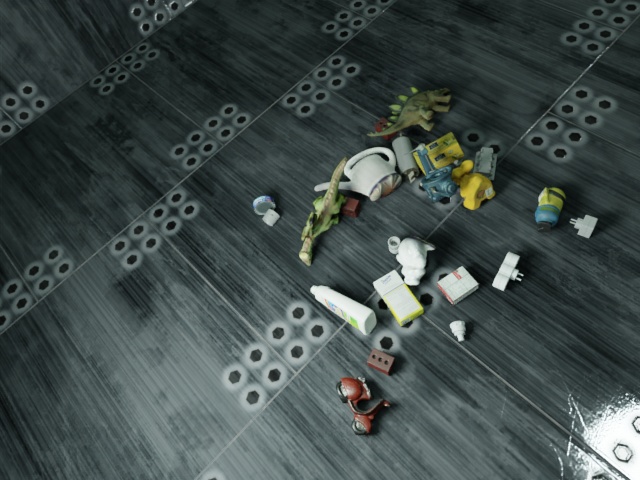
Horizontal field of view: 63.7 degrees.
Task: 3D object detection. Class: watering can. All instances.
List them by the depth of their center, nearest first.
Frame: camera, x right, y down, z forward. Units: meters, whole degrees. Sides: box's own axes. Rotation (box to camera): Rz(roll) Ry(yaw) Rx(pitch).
[{"bbox_3d":[0.169,-0.236,2.025,0.350,0.102,0.228,-35,58,-12],"label":"watering can"}]

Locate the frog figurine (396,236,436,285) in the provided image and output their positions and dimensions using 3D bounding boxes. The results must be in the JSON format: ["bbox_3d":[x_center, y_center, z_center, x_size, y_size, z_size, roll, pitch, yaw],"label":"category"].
[{"bbox_3d":[0.319,0.073,1.804,0.138,0.121,0.161,12,68,56],"label":"frog figurine"}]

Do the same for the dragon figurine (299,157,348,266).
[{"bbox_3d":[0.006,-0.094,1.871,0.122,0.403,0.247,20,25,6],"label":"dragon figurine"}]
